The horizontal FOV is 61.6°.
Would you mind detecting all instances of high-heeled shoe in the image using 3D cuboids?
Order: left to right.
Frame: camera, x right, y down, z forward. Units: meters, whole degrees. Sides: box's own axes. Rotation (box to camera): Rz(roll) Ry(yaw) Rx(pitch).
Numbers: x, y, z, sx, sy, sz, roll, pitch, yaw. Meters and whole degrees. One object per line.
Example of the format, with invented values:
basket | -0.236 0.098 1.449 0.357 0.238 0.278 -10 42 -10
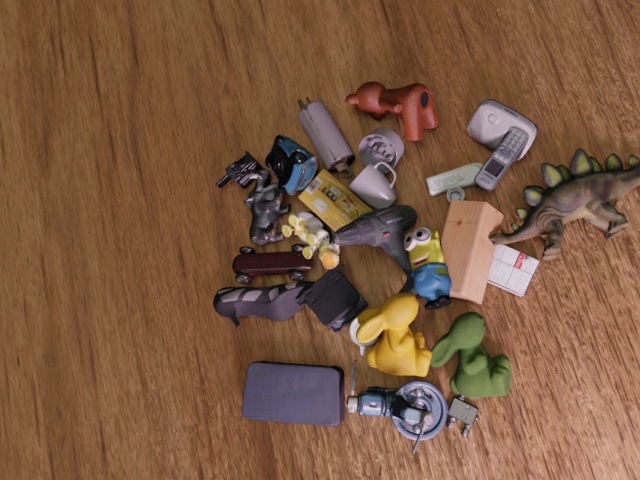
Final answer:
high-heeled shoe | -0.135 0.131 1.310 0.249 0.086 0.145 -23 39 -13

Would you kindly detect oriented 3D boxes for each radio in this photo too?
radio | -0.059 0.349 1.235 0.230 0.073 0.131 1 79 11

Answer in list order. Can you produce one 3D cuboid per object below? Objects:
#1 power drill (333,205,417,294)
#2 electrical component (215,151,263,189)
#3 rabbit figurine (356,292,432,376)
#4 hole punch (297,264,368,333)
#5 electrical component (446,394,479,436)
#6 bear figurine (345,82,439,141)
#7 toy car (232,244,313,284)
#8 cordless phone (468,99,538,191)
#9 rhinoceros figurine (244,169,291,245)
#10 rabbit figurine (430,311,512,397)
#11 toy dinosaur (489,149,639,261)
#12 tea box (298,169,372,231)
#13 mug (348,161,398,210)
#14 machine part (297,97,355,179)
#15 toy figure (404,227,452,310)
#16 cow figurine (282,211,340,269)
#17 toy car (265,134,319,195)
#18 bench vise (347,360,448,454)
power drill | 0.155 0.029 1.198 0.232 0.086 0.207 -30 81 -37
electrical component | -0.205 -0.163 1.359 0.119 0.074 0.048 -42 73 -1
rabbit figurine | 0.159 0.188 1.145 0.162 0.122 0.173 6 113 7
hole punch | 0.037 0.141 1.251 0.142 0.092 0.116 -42 57 4
electrical component | 0.314 0.373 1.171 0.063 0.021 0.094 23 85 15
bear figurine | 0.169 -0.316 1.293 0.196 0.120 0.131 8 126 39
toy car | -0.116 0.059 1.310 0.202 0.053 0.089 -3 59 11
cordless phone | 0.387 -0.212 1.224 0.147 0.088 0.184 36 89 16
rhinoceros figurine | -0.135 -0.081 1.334 0.112 0.073 0.190 -1 82 24
rabbit figurine | 0.320 0.236 1.149 0.159 0.121 0.170 -13 91 32
toy dinosaur | 0.576 -0.095 1.155 0.472 0.105 0.198 -21 72 -1
tea box | 0.044 -0.078 1.289 0.170 0.068 0.098 44 94 15
mug | 0.138 -0.128 1.266 0.107 0.081 0.109 44 113 -4
machine part | 0.016 -0.254 1.324 0.079 0.079 0.243 -31 75 6
toy figure | 0.228 0.057 1.127 0.082 0.089 0.180 -17 65 11
cow figurine | -0.003 -0.002 1.280 0.167 0.098 0.068 45 130 19
toy car | -0.060 -0.183 1.315 0.162 0.103 0.109 55 129 37
bench vise | 0.170 0.345 1.108 0.224 0.240 0.129 16 81 -1
